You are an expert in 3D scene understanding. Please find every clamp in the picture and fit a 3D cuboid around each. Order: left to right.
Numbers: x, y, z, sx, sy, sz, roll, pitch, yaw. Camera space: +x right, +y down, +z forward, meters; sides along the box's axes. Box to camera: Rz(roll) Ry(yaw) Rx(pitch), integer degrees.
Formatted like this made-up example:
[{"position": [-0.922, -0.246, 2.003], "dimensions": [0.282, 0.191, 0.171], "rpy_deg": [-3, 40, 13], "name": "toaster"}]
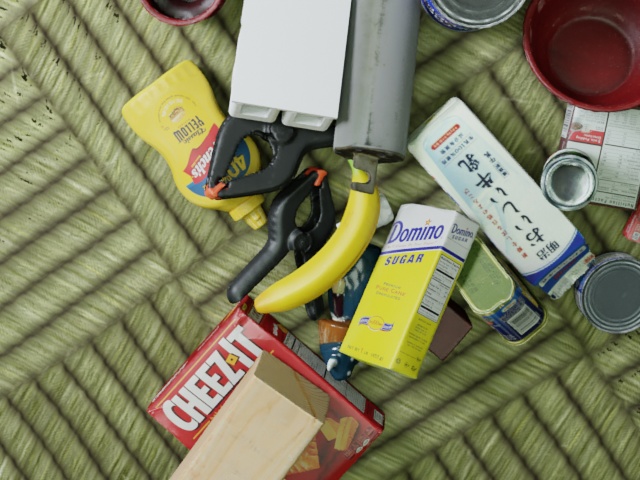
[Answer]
[{"position": [-0.047, -0.124, 1.124], "dimensions": [0.209, 0.036, 0.164], "rpy_deg": [-37, 93, -15], "name": "clamp"}, {"position": [-0.037, 0.003, 1.156], "dimensions": [0.120, 0.039, 0.171], "rpy_deg": [3, 99, -37], "name": "clamp"}]

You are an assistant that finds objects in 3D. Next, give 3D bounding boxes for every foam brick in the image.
[{"position": [0.127, 0.088, 1.161], "dimensions": [0.053, 0.078, 0.051], "rpy_deg": [40, 98, -4], "name": "foam brick"}]

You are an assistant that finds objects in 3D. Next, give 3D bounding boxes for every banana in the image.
[{"position": [0.009, 0.007, 1.130], "dimensions": [0.070, 0.037, 0.198], "rpy_deg": [32, 87, 20], "name": "banana"}]

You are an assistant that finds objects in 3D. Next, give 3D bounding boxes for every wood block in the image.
[{"position": [-0.086, 0.232, 1.118], "dimensions": [0.090, 0.090, 0.206], "rpy_deg": [35, 101, -2], "name": "wood block"}]

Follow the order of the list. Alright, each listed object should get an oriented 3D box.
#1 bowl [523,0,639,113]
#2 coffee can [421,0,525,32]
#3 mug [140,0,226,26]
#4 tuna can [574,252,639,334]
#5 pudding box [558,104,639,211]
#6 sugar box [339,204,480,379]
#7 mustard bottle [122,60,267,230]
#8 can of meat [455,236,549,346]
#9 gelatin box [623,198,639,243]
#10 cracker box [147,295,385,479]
[{"position": [0.285, -0.199, 1.098], "dimensions": [0.162, 0.055, 0.162], "rpy_deg": [0, 77, 1], "name": "bowl"}, {"position": [0.152, -0.261, 1.065], "dimensions": [0.103, 0.140, 0.103], "rpy_deg": [0, 100, 3], "name": "coffee can"}, {"position": [-0.129, -0.276, 1.107], "dimensions": [0.117, 0.081, 0.093], "rpy_deg": [-39, 96, 9], "name": "mug"}, {"position": [0.322, 0.057, 1.162], "dimensions": [0.086, 0.034, 0.086], "rpy_deg": [-1, 105, -3], "name": "tuna can"}, {"position": [0.302, -0.093, 1.140], "dimensions": [0.090, 0.039, 0.113], "rpy_deg": [10, 102, 2], "name": "pudding box"}, {"position": [0.092, 0.051, 1.113], "dimensions": [0.048, 0.093, 0.176], "rpy_deg": [26, 82, -34], "name": "sugar box"}, {"position": [-0.120, -0.091, 1.151], "dimensions": [0.096, 0.058, 0.191], "rpy_deg": [-37, 97, -3], "name": "mustard bottle"}, {"position": [0.183, 0.052, 1.124], "dimensions": [0.057, 0.102, 0.083], "rpy_deg": [-41, 138, 10], "name": "can of meat"}, {"position": [0.382, -0.021, 1.152], "dimensions": [0.089, 0.030, 0.073], "rpy_deg": [21, 100, -1], "name": "gelatin box"}, {"position": [-0.059, 0.194, 1.192], "dimensions": [0.213, 0.072, 0.164], "rpy_deg": [41, 100, -4], "name": "cracker box"}]
